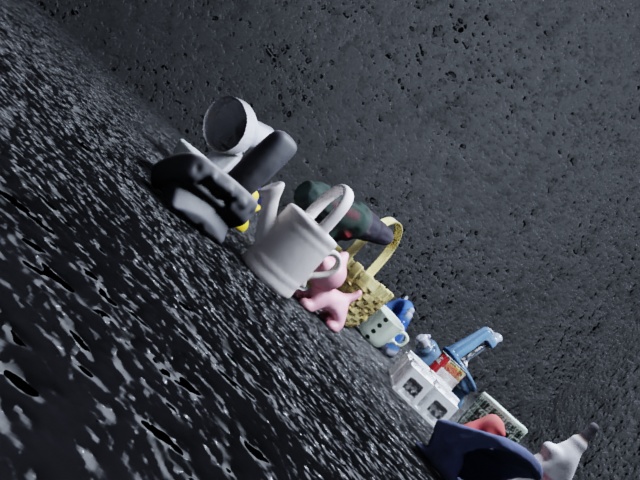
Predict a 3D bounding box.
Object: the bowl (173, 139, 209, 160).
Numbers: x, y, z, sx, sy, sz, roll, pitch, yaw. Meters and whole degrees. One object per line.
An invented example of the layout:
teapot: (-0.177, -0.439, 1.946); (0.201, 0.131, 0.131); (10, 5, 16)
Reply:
bowl: (-0.188, -0.084, 0.942); (0.167, 0.074, 0.167); (43, 1, 0)

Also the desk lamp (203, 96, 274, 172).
desk lamp: (-0.201, -0.198, 1.289); (0.117, 0.213, 0.204); (43, 1, 23)

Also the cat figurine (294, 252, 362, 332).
cat figurine: (0.020, 0.076, 0.981); (0.128, 0.117, 0.067); (42, 1, -28)

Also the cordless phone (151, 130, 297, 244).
cordless phone: (-0.129, -0.103, 0.808); (0.093, 0.185, 0.148); (43, 1, 40)

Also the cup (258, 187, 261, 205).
cup: (-0.174, -0.092, 1.274); (0.091, 0.095, 0.118); (43, 1, 14)

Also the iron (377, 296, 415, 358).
iron: (0.191, 0.208, 1.449); (0.119, 0.141, 0.258); (42, 1, -1)

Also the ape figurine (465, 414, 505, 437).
ape figurine: (0.208, 0.271, 0.762); (0.078, 0.092, 0.076); (42, 1, -35)

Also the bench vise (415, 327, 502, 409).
bench vise: (0.317, 0.273, 1.323); (0.208, 0.219, 0.121); (42, 1, -41)

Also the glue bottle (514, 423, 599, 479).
glue bottle: (0.310, 0.309, 0.766); (0.078, 0.173, 0.037); (42, 1, -6)

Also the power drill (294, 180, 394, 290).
power drill: (0.010, 0.004, 1.060); (0.230, 0.208, 0.075); (42, 1, -38)

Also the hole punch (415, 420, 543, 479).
hole punch: (0.181, 0.249, 0.656); (0.109, 0.091, 0.100); (42, 1, -32)

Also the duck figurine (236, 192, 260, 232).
duck figurine: (-0.166, -0.077, 1.166); (0.105, 0.086, 0.077); (42, 1, -39)

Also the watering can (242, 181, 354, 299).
watering can: (-0.026, -0.016, 0.885); (0.174, 0.194, 0.100); (42, 1, -43)
